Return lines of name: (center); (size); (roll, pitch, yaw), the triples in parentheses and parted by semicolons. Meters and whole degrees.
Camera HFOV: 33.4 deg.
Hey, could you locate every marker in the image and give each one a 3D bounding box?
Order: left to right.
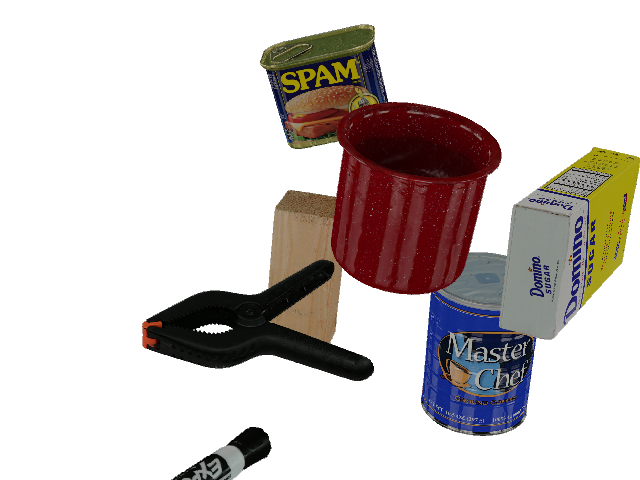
marker: (-0.063, 0.123, 0.540); (0.020, 0.020, 0.120); (0, 14, 32)

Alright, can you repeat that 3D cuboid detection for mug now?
mug: (0.057, -0.028, 0.624); (0.093, 0.081, 0.117); (25, 36, 24)

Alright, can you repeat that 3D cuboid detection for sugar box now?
sugar box: (0.185, -0.002, 0.776); (0.048, 0.093, 0.176); (13, 24, 25)

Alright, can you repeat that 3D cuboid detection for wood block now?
wood block: (-0.020, 0.045, 1.486); (0.090, 0.206, 0.090); (9, 22, 8)

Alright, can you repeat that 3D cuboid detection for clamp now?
clamp: (-0.059, 0.085, 1.000); (0.209, 0.036, 0.165); (-9, 37, -18)

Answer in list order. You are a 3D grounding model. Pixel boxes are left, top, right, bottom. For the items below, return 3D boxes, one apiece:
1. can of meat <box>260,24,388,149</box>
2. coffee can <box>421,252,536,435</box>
can of meat: (0.007, -0.135, 0.944); (0.102, 0.084, 0.057); (-10, 29, 11)
coffee can: (0.150, 0.095, 0.999); (0.103, 0.140, 0.103); (1, 26, -1)
